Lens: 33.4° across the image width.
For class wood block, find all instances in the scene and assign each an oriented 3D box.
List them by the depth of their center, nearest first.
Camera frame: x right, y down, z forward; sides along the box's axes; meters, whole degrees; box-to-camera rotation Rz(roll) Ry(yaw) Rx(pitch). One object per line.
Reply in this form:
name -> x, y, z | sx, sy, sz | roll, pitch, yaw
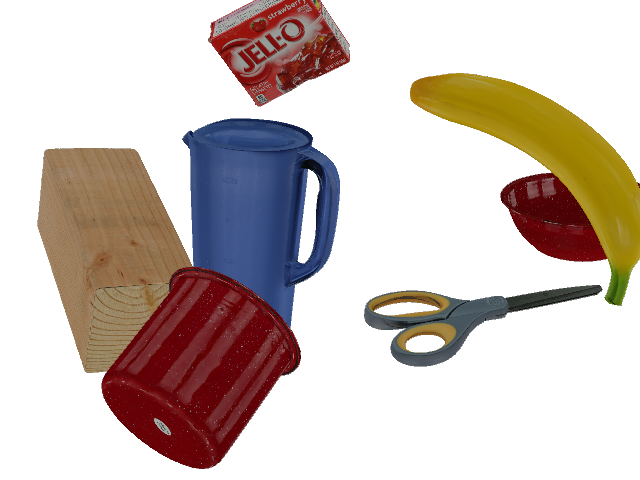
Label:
wood block -> -0.183, 0.010, 0.940 | 0.090, 0.091, 0.206 | -3, 37, -26

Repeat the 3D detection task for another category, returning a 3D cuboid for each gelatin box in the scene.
gelatin box -> -0.032, -0.155, 0.839 | 0.089, 0.030, 0.073 | -23, -52, 19

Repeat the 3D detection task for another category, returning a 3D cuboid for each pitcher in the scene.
pitcher -> -0.071, -0.004, 1.165 | 0.144, 0.243, 0.149 | -4, 22, -19

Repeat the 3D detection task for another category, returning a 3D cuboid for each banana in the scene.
banana -> 0.143, -0.052, 0.679 | 0.069, 0.198, 0.037 | -43, -17, 6

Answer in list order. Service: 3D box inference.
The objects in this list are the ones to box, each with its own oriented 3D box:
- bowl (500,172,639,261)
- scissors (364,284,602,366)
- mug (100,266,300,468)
bowl -> 0.267, -0.021, 1.103 | 0.162, 0.055, 0.162 | -2, 23, 0
scissors -> 0.136, 0.066, 0.864 | 0.202, 0.016, 0.096 | -1, 34, 1
mug -> -0.078, 0.078, 0.624 | 0.117, 0.093, 0.081 | -19, 29, 53
